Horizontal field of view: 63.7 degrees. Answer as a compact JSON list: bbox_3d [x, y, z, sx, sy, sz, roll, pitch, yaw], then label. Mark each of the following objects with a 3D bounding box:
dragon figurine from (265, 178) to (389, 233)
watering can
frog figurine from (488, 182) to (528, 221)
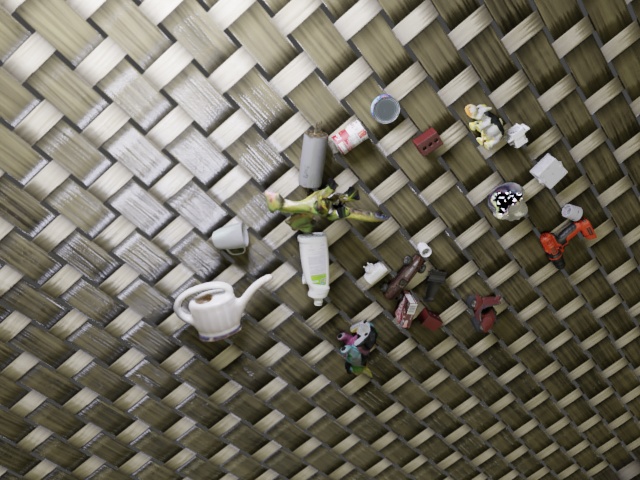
[{"bbox_3d":[0.005,-0.084,1.660,0.407,0.124,0.240,21,149,-35],"label":"dragon figurine"},{"bbox_3d":[-0.319,0.233,1.770,0.348,0.106,0.220,-11,120,-5],"label":"watering can"},{"bbox_3d":[0.668,-0.133,1.811,0.159,0.124,0.136,3,115,-54],"label":"frog figurine"}]
